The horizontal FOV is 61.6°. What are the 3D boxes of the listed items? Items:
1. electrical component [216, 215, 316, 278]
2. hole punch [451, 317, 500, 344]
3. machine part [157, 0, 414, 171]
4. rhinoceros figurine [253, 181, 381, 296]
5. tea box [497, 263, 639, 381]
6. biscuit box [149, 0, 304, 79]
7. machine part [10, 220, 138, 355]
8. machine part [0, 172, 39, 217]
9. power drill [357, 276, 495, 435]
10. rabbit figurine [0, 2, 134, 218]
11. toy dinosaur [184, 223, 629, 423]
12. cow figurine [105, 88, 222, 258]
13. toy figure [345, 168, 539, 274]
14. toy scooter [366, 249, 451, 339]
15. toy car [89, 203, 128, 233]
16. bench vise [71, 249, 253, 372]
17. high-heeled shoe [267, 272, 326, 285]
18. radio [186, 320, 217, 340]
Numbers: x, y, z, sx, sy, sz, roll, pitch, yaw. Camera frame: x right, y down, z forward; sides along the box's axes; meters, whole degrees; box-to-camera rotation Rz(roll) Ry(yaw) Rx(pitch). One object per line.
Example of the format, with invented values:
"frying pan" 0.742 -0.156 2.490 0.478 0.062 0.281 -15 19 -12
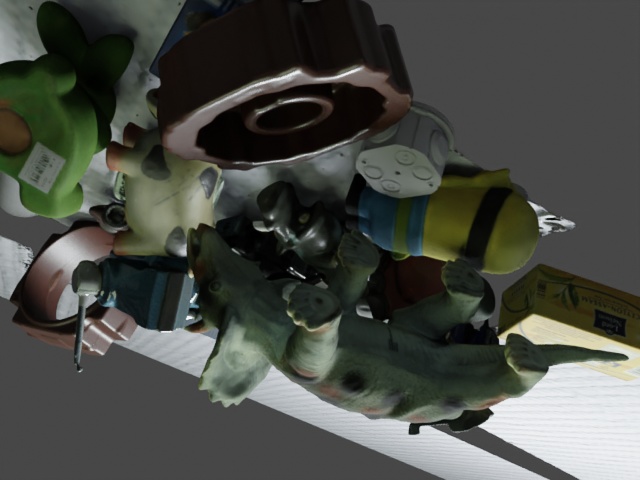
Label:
"electrical component" -0.083 0.018 0.738 0.115 0.058 0.134 -10 141 40
"hole punch" 0.205 0.177 0.778 0.092 0.142 0.115 9 163 27
"machine part" -0.025 -0.102 0.378 0.179 0.056 0.179 -14 172 -2
"rhinoceros figurine" -0.001 -0.002 0.641 0.112 0.073 0.190 11 156 39
"tea box" 0.307 0.098 0.624 0.170 0.068 0.098 20 152 0
"biscuit box" -0.052 -0.167 0.367 0.059 0.063 0.203 30 151 -23
"machine part" -0.372 0.070 0.860 0.201 0.201 0.087 7 147 23
"machine part" -0.386 -0.089 0.710 0.079 0.079 0.243 31 152 -22
"power drill" 0.130 0.142 0.706 0.232 0.207 0.086 -19 168 39
"rabbit figurine" -0.240 -0.128 0.488 0.121 0.170 0.159 23 112 -13
"toy dinosaur" 0.055 0.105 0.488 0.405 0.131 0.192 21 136 -9
"cow figurine" -0.129 -0.068 0.509 0.127 0.085 0.194 9 123 -5
"toy figure" 0.112 -0.016 0.512 0.180 0.089 0.082 8 156 15
"toy scooter" 0.088 0.082 0.594 0.135 0.183 0.075 -1 172 -22
"toy car" -0.240 -0.006 0.797 0.202 0.053 0.089 29 168 -20
"bench vise" -0.197 0.041 0.640 0.223 0.128 0.241 -8 -161 -38
"high-heeled shoe" 0.022 0.136 0.676 0.248 0.086 0.145 52 139 -3
"radio" -0.211 0.105 0.967 0.131 0.073 0.229 23 151 -5
